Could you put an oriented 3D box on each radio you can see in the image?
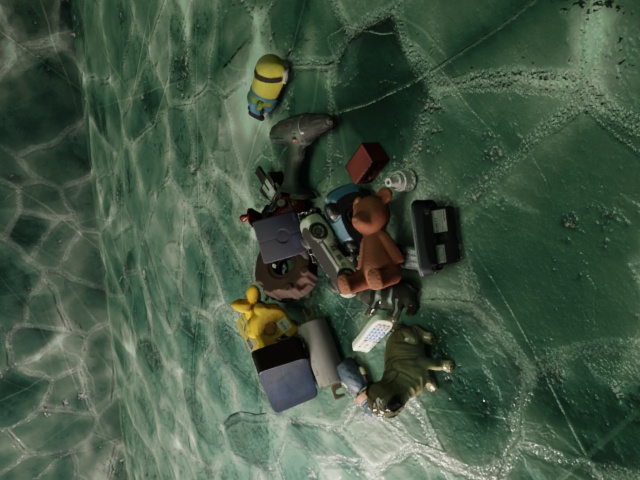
[{"bbox_3d":[-0.087,0.351,1.395,0.229,0.131,0.073,79,169,-48],"label":"radio"}]

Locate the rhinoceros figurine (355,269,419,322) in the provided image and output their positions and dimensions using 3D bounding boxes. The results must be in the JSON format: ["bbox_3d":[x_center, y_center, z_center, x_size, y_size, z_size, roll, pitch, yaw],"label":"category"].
[{"bbox_3d":[0.129,0.109,1.169,0.191,0.073,0.112,16,113,49],"label":"rhinoceros figurine"}]

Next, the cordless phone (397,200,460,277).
[{"bbox_3d":[0.188,-0.006,1.072,0.184,0.089,0.146,-177,78,-71],"label":"cordless phone"}]

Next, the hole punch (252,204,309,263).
[{"bbox_3d":[-0.095,-0.008,1.288,0.116,0.092,0.142,-16,90,12],"label":"hole punch"}]

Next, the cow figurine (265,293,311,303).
[{"bbox_3d":[-0.111,0.138,1.464,0.167,0.098,0.068,-5,99,51],"label":"cow figurine"}]

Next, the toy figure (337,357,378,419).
[{"bbox_3d":[0.100,0.352,1.281,0.154,0.058,0.064,54,142,22],"label":"toy figure"}]

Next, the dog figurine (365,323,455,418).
[{"bbox_3d":[0.149,0.256,1.085,0.173,0.190,0.121,43,130,40],"label":"dog figurine"}]

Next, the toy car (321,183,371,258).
[{"bbox_3d":[0.070,-0.041,1.198,0.161,0.109,0.103,65,166,-2],"label":"toy car"}]

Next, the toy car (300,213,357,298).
[{"bbox_3d":[0.022,0.036,1.173,0.201,0.056,0.073,57,153,7],"label":"toy car"}]

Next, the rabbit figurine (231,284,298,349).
[{"bbox_3d":[-0.163,0.204,1.431,0.162,0.122,0.173,48,171,-19],"label":"rabbit figurine"}]

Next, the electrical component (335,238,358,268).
[{"bbox_3d":[0.059,0.023,1.243,0.021,0.063,0.094,-31,75,43],"label":"electrical component"}]

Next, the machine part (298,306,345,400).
[{"bbox_3d":[0.005,0.285,1.367,0.079,0.079,0.243,-35,70,50],"label":"machine part"}]

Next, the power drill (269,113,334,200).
[{"bbox_3d":[-0.048,-0.204,1.311,0.232,0.086,0.207,17,114,51],"label":"power drill"}]

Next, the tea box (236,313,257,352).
[{"bbox_3d":[-0.160,0.282,1.564,0.170,0.098,0.068,57,137,28],"label":"tea box"}]

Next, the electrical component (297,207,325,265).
[{"bbox_3d":[-0.003,-0.004,1.277,0.058,0.115,0.134,-18,83,8],"label":"electrical component"}]

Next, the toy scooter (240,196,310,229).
[{"bbox_3d":[-0.124,-0.062,1.377,0.184,0.135,0.075,-31,57,36],"label":"toy scooter"}]

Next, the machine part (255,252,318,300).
[{"bbox_3d":[-0.085,0.066,1.371,0.179,0.056,0.179,-13,60,23],"label":"machine part"}]

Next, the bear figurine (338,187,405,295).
[{"bbox_3d":[0.099,0.000,1.078,0.120,0.132,0.195,-12,90,44],"label":"bear figurine"}]

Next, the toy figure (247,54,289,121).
[{"bbox_3d":[-0.141,-0.389,1.379,0.082,0.089,0.180,55,135,17],"label":"toy figure"}]

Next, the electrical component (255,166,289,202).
[{"bbox_3d":[-0.129,-0.149,1.457,0.119,0.048,0.074,55,136,29],"label":"electrical component"}]
